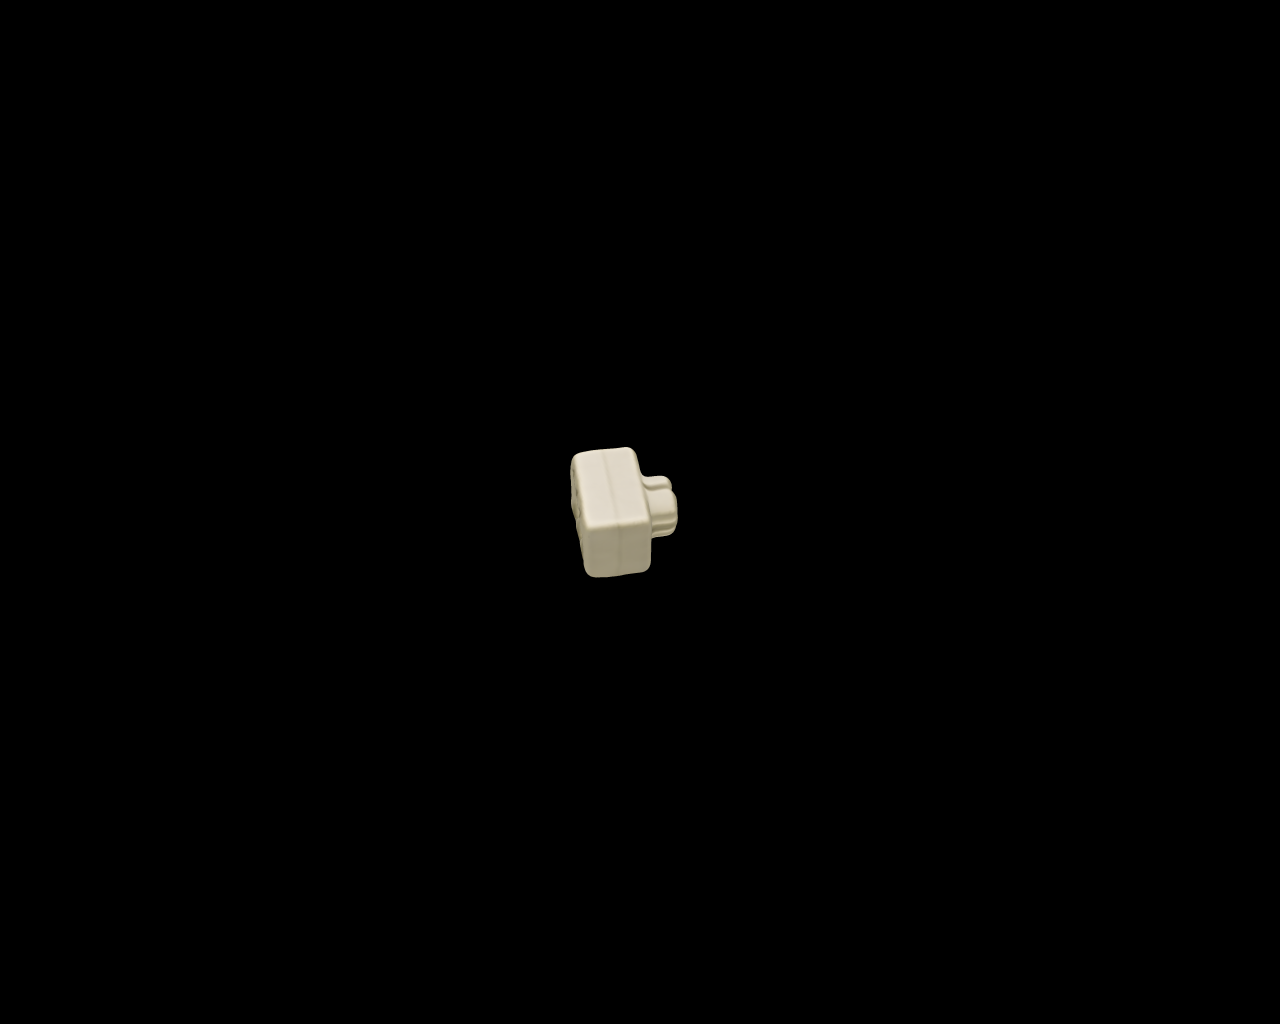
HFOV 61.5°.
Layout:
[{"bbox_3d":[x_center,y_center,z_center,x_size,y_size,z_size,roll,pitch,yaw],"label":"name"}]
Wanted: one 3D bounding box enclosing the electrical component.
[{"bbox_3d":[0.001,-0.003,0.650,0.077,0.066,0.047,-7,-43,-7],"label":"electrical component"}]
